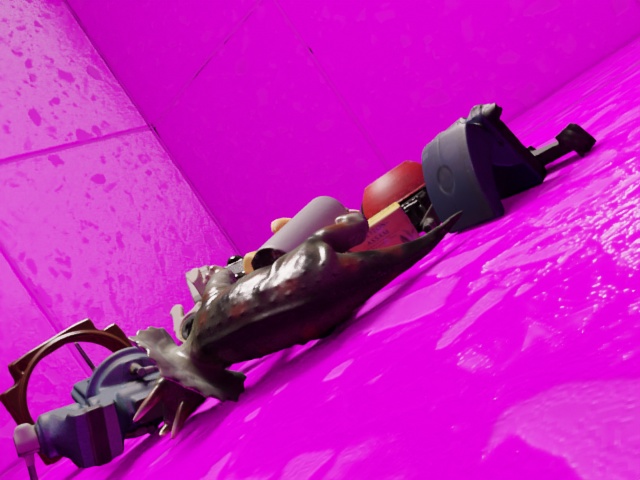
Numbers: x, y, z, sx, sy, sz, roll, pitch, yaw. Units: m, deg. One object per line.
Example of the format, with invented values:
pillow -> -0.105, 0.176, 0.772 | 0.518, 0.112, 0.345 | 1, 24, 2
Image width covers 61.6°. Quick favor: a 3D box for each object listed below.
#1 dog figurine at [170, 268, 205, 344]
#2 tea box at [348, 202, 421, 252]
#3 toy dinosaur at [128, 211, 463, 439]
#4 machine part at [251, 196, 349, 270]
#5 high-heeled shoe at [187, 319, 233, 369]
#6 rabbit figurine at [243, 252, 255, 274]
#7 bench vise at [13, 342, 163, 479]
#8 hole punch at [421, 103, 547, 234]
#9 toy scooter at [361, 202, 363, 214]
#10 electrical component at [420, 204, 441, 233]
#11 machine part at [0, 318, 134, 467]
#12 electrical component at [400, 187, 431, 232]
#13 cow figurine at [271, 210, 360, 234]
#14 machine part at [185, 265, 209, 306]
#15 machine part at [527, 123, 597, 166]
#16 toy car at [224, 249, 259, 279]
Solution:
dog figurine -> -0.159, 0.152, 0.979 | 0.121, 0.190, 0.172 | 10, 69, 42
tea box -> 0.091, -0.001, 0.779 | 0.098, 0.068, 0.169 | -34, 2, 7
toy dinosaur -> -0.040, 0.071, 0.564 | 0.405, 0.131, 0.192 | -30, 15, 19
machine part -> -0.023, 0.003, 0.771 | 0.079, 0.079, 0.243 | -34, 8, 40
high-heeled shoe -> -0.141, 0.154, 0.791 | 0.249, 0.086, 0.145 | -34, -12, 29
rabbit figurine -> -0.027, 0.055, 0.899 | 0.162, 0.122, 0.173 | -31, -18, 9
bench vise -> -0.279, 0.212, 0.694 | 0.223, 0.128, 0.241 | -26, 15, -33
hole punch -> 0.171, -0.075, 0.615 | 0.092, 0.116, 0.142 | -43, 3, -16
toy scooter -> 0.179, -0.074, 1.119 | 0.184, 0.075, 0.135 | -21, -25, 10
electrical component -> 0.180, -0.044, 0.762 | 0.078, 0.045, 0.102 | -64, -10, 14
machine part -> -0.389, 0.246, 0.880 | 0.201, 0.201, 0.087 | -35, 3, -35
electrical component -> 0.148, -0.036, 0.923 | 0.134, 0.058, 0.115 | -33, -1, 31
cow figurine -> -0.003, -0.003, 0.971 | 0.167, 0.098, 0.068 | -5, -5, 3
machine part -> -0.217, 0.137, 1.115 | 0.056, 0.179, 0.179 | -27, 0, -7
machine part -> 0.262, -0.097, 0.642 | 0.084, 0.039, 0.139 | -30, -2, -20
toy car -> -0.118, 0.047, 1.119 | 0.202, 0.056, 0.074 | -26, 41, 3
